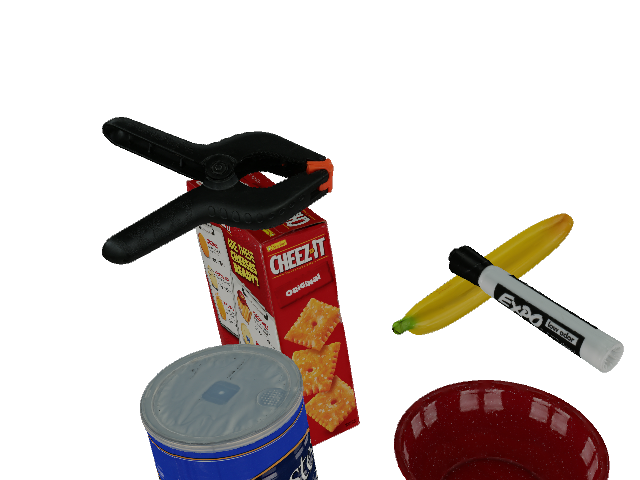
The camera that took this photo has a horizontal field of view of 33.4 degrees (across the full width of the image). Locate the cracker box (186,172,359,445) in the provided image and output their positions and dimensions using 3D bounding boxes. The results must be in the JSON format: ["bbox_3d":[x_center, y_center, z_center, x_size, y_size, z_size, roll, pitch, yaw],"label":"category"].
[{"bbox_3d":[-0.042,0.056,0.966,0.072,0.214,0.164,-21,30,-21],"label":"cracker box"}]

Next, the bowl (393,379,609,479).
[{"bbox_3d":[0.136,0.178,0.822,0.162,0.055,0.162,0,32,0],"label":"bowl"}]

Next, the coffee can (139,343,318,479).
[{"bbox_3d":[-0.053,0.153,0.696,0.103,0.140,0.103,-7,29,3],"label":"coffee can"}]

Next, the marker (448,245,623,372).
[{"bbox_3d":[0.118,0.035,0.605,0.020,0.020,0.121,0,27,-44],"label":"marker"}]

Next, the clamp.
[{"bbox_3d":[-0.080,-0.049,0.768,0.171,0.120,0.039,-10,-25,-11],"label":"clamp"}]

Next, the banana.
[{"bbox_3d":[0.156,0.039,1.023,0.198,0.037,0.069,-35,-1,0],"label":"banana"}]
